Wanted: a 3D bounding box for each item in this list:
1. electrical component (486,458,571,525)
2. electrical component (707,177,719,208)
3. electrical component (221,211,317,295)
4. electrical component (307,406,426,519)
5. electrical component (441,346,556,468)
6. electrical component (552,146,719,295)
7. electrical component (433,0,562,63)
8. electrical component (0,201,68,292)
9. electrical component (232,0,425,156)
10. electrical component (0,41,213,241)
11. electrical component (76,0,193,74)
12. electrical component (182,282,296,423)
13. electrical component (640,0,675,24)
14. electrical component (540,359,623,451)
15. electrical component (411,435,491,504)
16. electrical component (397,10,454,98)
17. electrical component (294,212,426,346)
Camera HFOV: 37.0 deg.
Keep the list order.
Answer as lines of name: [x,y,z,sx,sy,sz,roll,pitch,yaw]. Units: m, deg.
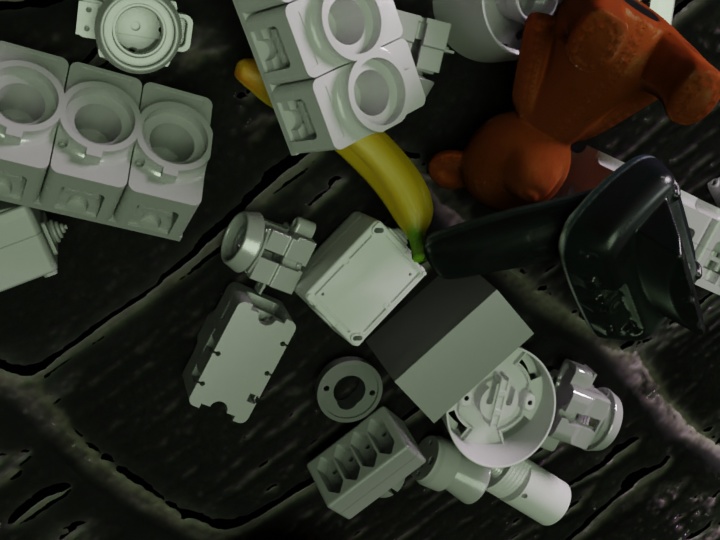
electrical component: [0.142,0.188,0.948,0.081,0.043,0.043,34,96,-23]
electrical component: [0.350,-0.055,0.896,0.062,0.096,0.061,-37,115,-2]
electrical component: [-0.072,-0.016,0.816,0.055,0.048,0.066,22,102,-29]
electrical component: [0.014,0.167,0.900,0.083,0.047,0.076,-38,140,6]
electrical component: [0.111,0.106,0.900,0.099,0.064,0.099,-5,110,-15]
electrical component: [0.234,-0.042,0.870,0.150,0.089,0.061,21,101,-21]
electrical component: [0.113,-0.205,0.808,0.099,0.064,0.099,-7,106,-27]
electrical component: [-0.255,-0.022,0.752,0.096,0.061,0.061,-21,113,-8]
electrical component: [-0.022,-0.164,0.726,0.089,0.062,0.150,-32,111,-33]
electrical component: [-0.181,-0.087,0.727,0.150,0.061,0.089,13,59,-20]
electrical component: [-0.153,-0.165,0.735,0.078,0.057,0.058,5,107,-18]
electrical component: [-0.095,0.061,0.830,0.050,0.055,0.089,25,100,-22]
electrical component: [0.205,-0.237,0.806,0.063,0.078,0.121,5,108,3]
electrical component: [0.189,0.123,0.932,0.057,0.058,0.078,22,101,-19]
electrical component: [0.078,0.171,0.923,0.055,0.045,0.045,26,99,-22]
electrical component: [0.035,-0.160,0.798,0.066,0.048,0.055,10,98,-19]
electrical component: [0.000,0.000,0.837,0.096,0.061,0.061,-46,114,-6]
